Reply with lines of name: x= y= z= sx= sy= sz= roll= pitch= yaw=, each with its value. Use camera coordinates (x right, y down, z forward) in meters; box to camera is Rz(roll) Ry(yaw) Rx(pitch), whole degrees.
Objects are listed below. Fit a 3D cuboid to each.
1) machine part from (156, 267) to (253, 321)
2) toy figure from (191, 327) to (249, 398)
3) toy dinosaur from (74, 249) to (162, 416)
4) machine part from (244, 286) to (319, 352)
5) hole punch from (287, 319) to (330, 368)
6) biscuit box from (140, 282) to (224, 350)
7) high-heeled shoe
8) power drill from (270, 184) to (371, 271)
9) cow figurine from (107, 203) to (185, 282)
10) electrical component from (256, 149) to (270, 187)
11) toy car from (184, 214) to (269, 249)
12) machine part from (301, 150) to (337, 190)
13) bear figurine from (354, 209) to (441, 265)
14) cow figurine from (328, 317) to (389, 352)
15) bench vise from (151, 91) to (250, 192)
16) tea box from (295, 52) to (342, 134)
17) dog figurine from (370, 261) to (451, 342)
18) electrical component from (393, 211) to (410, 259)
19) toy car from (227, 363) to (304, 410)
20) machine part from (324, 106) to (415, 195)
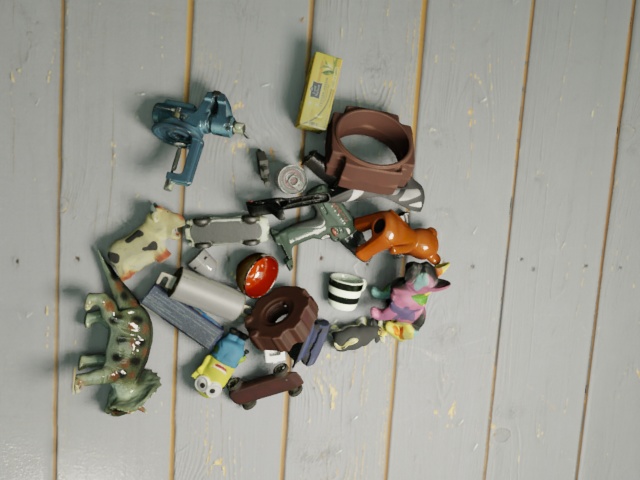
machine part: x=-0.266 y=0.128 z=1.267 sx=0.243 sy=0.079 sz=0.079 roll=27 pitch=91 yaw=-25
toy figure: x=-0.237 y=0.301 z=1.310 sx=0.082 sy=0.089 sz=0.180 roll=26 pitch=81 yaw=19
toy dinosaur: x=-0.457 y=0.235 z=1.253 sx=0.192 sy=0.131 sz=0.404 roll=8 pitch=91 yaw=-23
machine part: x=-0.092 y=0.182 z=1.269 sx=0.179 sy=0.180 sz=0.056 roll=-31 pitch=125 yaw=-5
hole punch: x=-0.022 y=0.246 z=1.324 sx=0.092 sy=0.116 sz=0.142 roll=24 pitch=92 yaw=-19
biscuit box: x=-0.328 y=0.181 z=1.291 sx=0.202 sy=0.059 sz=0.063 roll=38 pitch=88 yaw=-11
high-heeled shoe: x=0.143 y=-0.096 z=1.321 sx=0.249 sy=0.086 sz=0.145 roll=-24 pitch=112 yaw=-12
power drill: x=-0.003 y=-0.004 z=1.314 sx=0.207 sy=0.086 sz=0.232 roll=-28 pitch=98 yaw=-1
cow figurine: x=-0.403 y=-0.003 z=1.249 sx=0.195 sy=0.085 sz=0.127 roll=-30 pitch=103 yaw=-2
electrical component: x=-0.136 y=-0.174 z=1.281 sx=0.021 sy=0.094 sz=0.063 roll=-12 pitch=136 yaw=-12
toy car: x=-0.223 y=-0.021 z=1.289 sx=0.202 sy=0.056 sz=0.073 roll=-3 pitch=103 yaw=-7
machine part: x=0.022 y=-0.171 z=1.317 sx=0.139 sy=0.039 sz=0.084 roll=28 pitch=100 yaw=-22
bear figurine: x=0.193 y=0.001 z=1.294 sx=0.195 sy=0.132 sz=0.120 roll=22 pitch=54 yaw=-38
cow figurine: x=0.109 y=0.235 z=1.350 sx=0.167 sy=0.098 sz=0.068 roll=-14 pitch=92 yaw=-7
bench vise: x=-0.287 y=-0.218 z=1.213 sx=0.224 sy=0.129 sz=0.240 roll=14 pitch=76 yaw=-3
tea box: x=-0.005 y=-0.343 z=1.267 sx=0.068 sy=0.098 sz=0.169 roll=12 pitch=93 yaw=-11
dog figurine: x=0.236 y=0.139 z=1.297 sx=0.219 sy=0.108 sz=0.191 roll=-32 pitch=115 yaw=33
electrical component: x=0.195 y=-0.009 z=1.362 sx=0.075 sy=0.048 sz=0.119 roll=-8 pitch=96 yaw=-8
toy car: x=-0.133 y=0.355 z=1.316 sx=0.202 sy=0.053 sz=0.089 roll=-23 pitch=113 yaw=20
machine part: x=0.115 y=-0.213 z=1.253 sx=0.201 sy=0.087 sz=0.201 roll=10 pitch=54 yaw=-9
